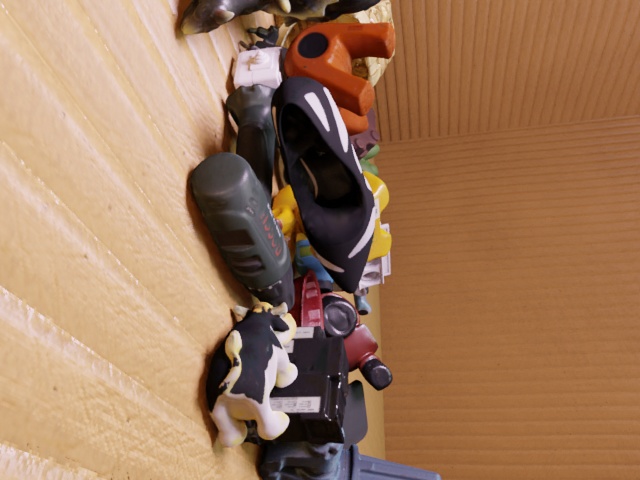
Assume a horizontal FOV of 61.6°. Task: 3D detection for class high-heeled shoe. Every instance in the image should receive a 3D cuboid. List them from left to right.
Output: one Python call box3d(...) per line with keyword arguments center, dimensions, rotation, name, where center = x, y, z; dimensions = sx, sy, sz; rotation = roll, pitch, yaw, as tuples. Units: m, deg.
box3d(center=(0.007, -0.042, 0.553), dimensions=(0.145, 0.086, 0.248), rotation=(-64, 140, -73), name="high-heeled shoe")

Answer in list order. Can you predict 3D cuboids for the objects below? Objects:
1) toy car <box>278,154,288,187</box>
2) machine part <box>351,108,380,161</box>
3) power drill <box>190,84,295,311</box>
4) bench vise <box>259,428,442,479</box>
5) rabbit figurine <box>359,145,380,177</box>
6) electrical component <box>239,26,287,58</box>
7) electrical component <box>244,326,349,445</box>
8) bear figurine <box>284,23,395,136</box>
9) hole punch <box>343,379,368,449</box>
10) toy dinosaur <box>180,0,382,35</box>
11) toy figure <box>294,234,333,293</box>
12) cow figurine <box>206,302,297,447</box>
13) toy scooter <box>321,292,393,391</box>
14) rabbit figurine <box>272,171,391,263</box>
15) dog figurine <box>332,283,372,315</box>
box3d(center=(-0.038, -0.158, 0.800), dimensions=(0.073, 0.056, 0.201), rotation=(-46, 131, -46), name="toy car")
box3d(center=(0.037, -0.237, 1.045), dimensions=(0.179, 0.056, 0.179), rotation=(20, 54, -29), name="machine part")
box3d(center=(-0.067, -0.048, 0.595), dimensions=(0.231, 0.086, 0.207), rotation=(65, 30, -58), name="power drill")
box3d(center=(0.048, 0.291, 0.661), dimensions=(0.129, 0.241, 0.223), rotation=(-78, 178, -66), name="bench vise")
box3d(center=(0.046, -0.153, 1.144), dimensions=(0.170, 0.159, 0.121), rotation=(28, 67, -61), name="rabbit figurine")
box3d(center=(-0.065, -0.244, 0.709), dimensions=(0.102, 0.078, 0.045), rotation=(-77, -178, -51), name="electrical component")
box3d(center=(-0.026, 0.156, 0.596), dimensions=(0.134, 0.115, 0.058), rotation=(-80, 165, -50), name="electrical component")
box3d(center=(0.027, -0.172, 0.679), dimensions=(0.195, 0.132, 0.120), rotation=(63, 47, -62), name="bear figurine")
box3d(center=(0.008, 0.288, 0.880), dimensions=(0.116, 0.092, 0.142), rotation=(-20, 111, -48), name="hole punch")
box3d(center=(0.008, -0.301, 0.599), dimensions=(0.405, 0.192, 0.131), rotation=(-24, 126, -45), name="toy dinosaur")
box3d(center=(-0.002, -0.002, 0.881), dimensions=(0.082, 0.089, 0.180), rotation=(141, -55, -65), name="toy figure")
box3d(center=(-0.067, 0.109, 0.536), dimensions=(0.167, 0.068, 0.098), rotation=(-81, 157, -58), name="cow figurine")
box3d(center=(0.046, 0.163, 0.892), dimensions=(0.184, 0.075, 0.135), rotation=(55, -7, -4), name="toy scooter")
box3d(center=(-0.008, -0.022, 0.739), dimensions=(0.162, 0.173, 0.121), rotation=(-35, 134, -25), name="rabbit figurine")
box3d(center=(0.038, 0.038, 1.077), dimensions=(0.219, 0.109, 0.191), rotation=(-91, 168, -46), name="dog figurine")
